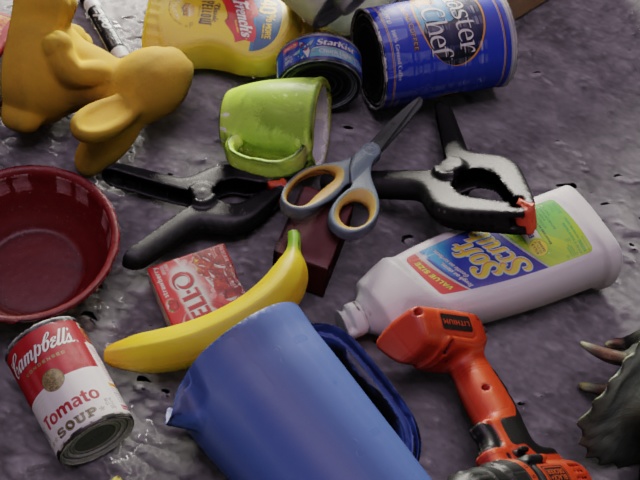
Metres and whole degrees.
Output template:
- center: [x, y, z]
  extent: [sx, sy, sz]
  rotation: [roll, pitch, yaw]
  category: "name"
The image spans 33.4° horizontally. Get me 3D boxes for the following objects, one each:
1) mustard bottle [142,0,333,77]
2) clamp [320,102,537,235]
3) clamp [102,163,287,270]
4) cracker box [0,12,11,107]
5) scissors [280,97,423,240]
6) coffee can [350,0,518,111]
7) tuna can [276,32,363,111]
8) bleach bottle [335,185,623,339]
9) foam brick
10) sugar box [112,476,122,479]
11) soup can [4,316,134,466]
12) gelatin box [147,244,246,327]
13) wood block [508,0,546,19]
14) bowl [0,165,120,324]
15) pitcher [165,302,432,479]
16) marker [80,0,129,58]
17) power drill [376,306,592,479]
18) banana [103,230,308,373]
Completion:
- center: [-0.081, -0.212, 1.092]
  extent: [0.191, 0.058, 0.096]
  rotation: [6, 57, -2]
  category: "mustard bottle"
- center: [0.110, -0.052, 0.982]
  extent: [0.164, 0.036, 0.210]
  rotation: [-30, 40, -17]
  category: "clamp"
- center: [-0.118, -0.040, 0.990]
  extent: [0.171, 0.039, 0.120]
  rotation: [-15, 60, -22]
  category: "clamp"
- center: [-0.398, -0.139, 1.012]
  extent: [0.164, 0.072, 0.213]
  rotation: [18, 59, 7]
  category: "cracker box"
- center: [0.053, -0.064, 0.973]
  extent: [0.201, 0.016, 0.096]
  rotation: [-32, 61, -28]
  category: "scissors"
- center: [0.112, -0.192, 1.067]
  extent: [0.140, 0.103, 0.103]
  rotation: [-12, 59, -12]
  category: "coffee can"
- center: [-0.001, -0.163, 1.050]
  extent: [0.086, 0.086, 0.034]
  rotation: [1, 59, -4]
  category: "tuna can"
- center: [0.135, 0.037, 0.948]
  extent: [0.250, 0.068, 0.103]
  rotation: [-21, 59, -15]
  category: "bleach bottle"
- center: [-0.006, 0.001, 0.965]
  extent: [0.051, 0.053, 0.078]
  rotation: [18, 59, 7]
  category: "foam brick"
- center: [-0.111, 0.263, 0.793]
  extent: [0.176, 0.048, 0.093]
  rotation: [32, 60, 11]
  category: "sugar box"
- center: [-0.202, 0.122, 0.862]
  extent: [0.068, 0.068, 0.102]
  rotation: [-26, 64, -20]
  category: "soup can"
- center: [-0.102, 0.054, 0.936]
  extent: [0.073, 0.030, 0.089]
  rotation: [-19, 61, -16]
  category: "gelatin box"
- center: [0.225, -0.316, 1.165]
  extent: [0.205, 0.091, 0.090]
  rotation: [-34, 66, -23]
  category: "wood block"
- center: [-0.254, 0.014, 0.934]
  extent: [0.162, 0.055, 0.162]
  rotation: [2, 57, -3]
  category: "bowl"
- center: [0.011, 0.171, 0.820]
  extent: [0.149, 0.145, 0.243]
  rotation: [-42, 71, -2]
  category: "pitcher"
- center: [-0.228, -0.227, 1.112]
  extent: [0.020, 0.020, 0.121]
  rotation: [-22, 62, -18]
  category: "marker"
- center: [0.119, 0.141, 0.836]
  extent: [0.184, 0.057, 0.188]
  rotation: [13, 40, -50]
  category: "power drill"
- center: [-0.082, 0.066, 0.887]
  extent: [0.197, 0.037, 0.070]
  rotation: [-31, 41, -13]
  category: "banana"
